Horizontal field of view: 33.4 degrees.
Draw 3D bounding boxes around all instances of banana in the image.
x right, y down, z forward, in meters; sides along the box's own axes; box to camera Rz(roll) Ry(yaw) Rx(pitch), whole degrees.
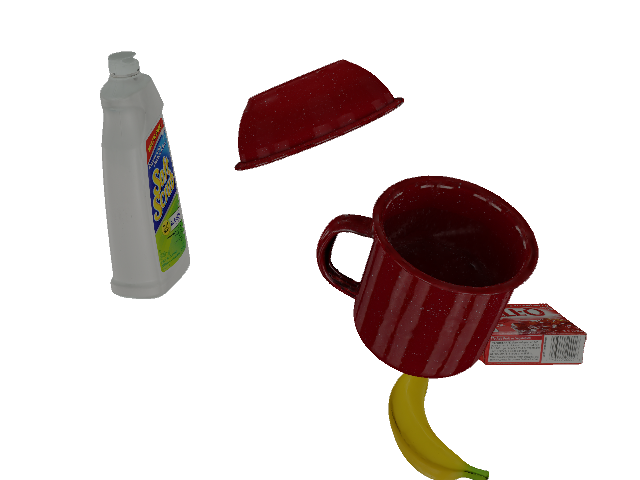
[{"bbox_3d":[0.103,0.187,1.084,0.069,0.037,0.198,10,24,-19],"label":"banana"}]

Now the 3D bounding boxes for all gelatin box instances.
[{"bbox_3d":[0.160,0.075,0.872,0.089,0.030,0.073,1,15,-15],"label":"gelatin box"}]

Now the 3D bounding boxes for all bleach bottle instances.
[{"bbox_3d":[-0.194,-0.071,1.125,0.068,0.251,0.102,4,27,18],"label":"bleach bottle"}]

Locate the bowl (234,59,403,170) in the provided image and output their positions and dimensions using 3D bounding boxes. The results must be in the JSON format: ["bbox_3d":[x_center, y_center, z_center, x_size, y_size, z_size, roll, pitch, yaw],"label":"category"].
[{"bbox_3d":[-0.011,-0.117,0.940,0.162,0.055,0.162,-22,10,4],"label":"bowl"}]

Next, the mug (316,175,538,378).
[{"bbox_3d":[0.054,0.020,0.604,0.117,0.082,0.093,15,42,0],"label":"mug"}]
